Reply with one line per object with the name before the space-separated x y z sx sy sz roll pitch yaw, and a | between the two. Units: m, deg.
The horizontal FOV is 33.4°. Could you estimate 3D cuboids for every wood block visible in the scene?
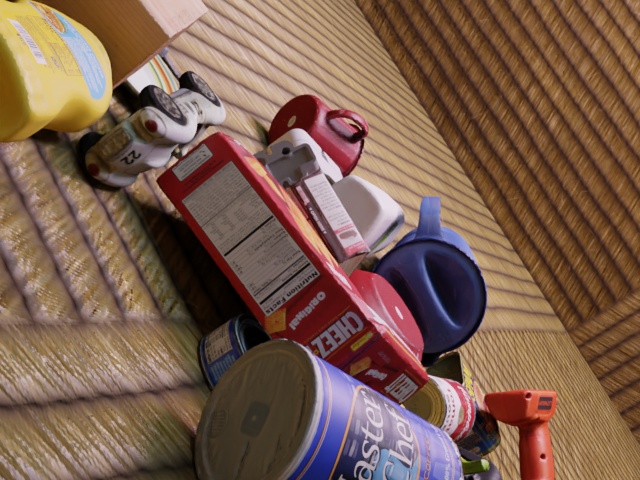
wood block | -0.196 -0.225 0.830 0.206 0.091 0.090 50 28 -11

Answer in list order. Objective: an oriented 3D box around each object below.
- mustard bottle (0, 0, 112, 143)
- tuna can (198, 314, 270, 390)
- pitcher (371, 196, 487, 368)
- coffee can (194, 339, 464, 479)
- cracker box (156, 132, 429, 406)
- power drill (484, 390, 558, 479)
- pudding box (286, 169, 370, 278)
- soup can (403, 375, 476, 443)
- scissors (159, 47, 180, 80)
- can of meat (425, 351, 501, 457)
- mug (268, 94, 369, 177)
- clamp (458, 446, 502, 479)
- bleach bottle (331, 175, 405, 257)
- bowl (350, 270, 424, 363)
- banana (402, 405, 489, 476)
mustard bottle | -0.189 -0.117 0.721 0.096 0.058 0.191 55 14 -1
tuna can | -0.047 0.096 0.761 0.086 0.034 0.086 50 15 -19
pitcher | 0.133 0.038 1.281 0.145 0.149 0.242 45 11 0
coffee can | 0.007 0.136 0.666 0.140 0.103 0.103 34 24 -35
cracker box | -0.016 0.032 0.828 0.214 0.072 0.164 51 2 25
power drill | 0.215 0.252 1.115 0.184 0.057 0.187 15 69 -61
pudding box | -0.007 0.001 0.981 0.090 0.039 0.114 58 -25 13
soup can | 0.105 0.165 1.037 0.068 0.068 0.102 61 15 21
scissors | -0.158 -0.192 1.026 0.201 0.016 0.096 51 -10 -16
can of meat | 0.154 0.186 1.182 0.084 0.057 0.102 55 14 -14
mug | 0.002 -0.123 1.262 0.081 0.117 0.093 37 49 -40
clamp | 0.118 0.225 0.951 0.171 0.120 0.039 -142 -121 -77
bleach bottle | 0.044 -0.013 1.213 0.068 0.102 0.250 49 6 10
bowl | 0.058 0.087 1.087 0.162 0.055 0.162 51 15 -20
banana | 0.066 0.147 0.951 0.198 0.070 0.037 46 23 20
